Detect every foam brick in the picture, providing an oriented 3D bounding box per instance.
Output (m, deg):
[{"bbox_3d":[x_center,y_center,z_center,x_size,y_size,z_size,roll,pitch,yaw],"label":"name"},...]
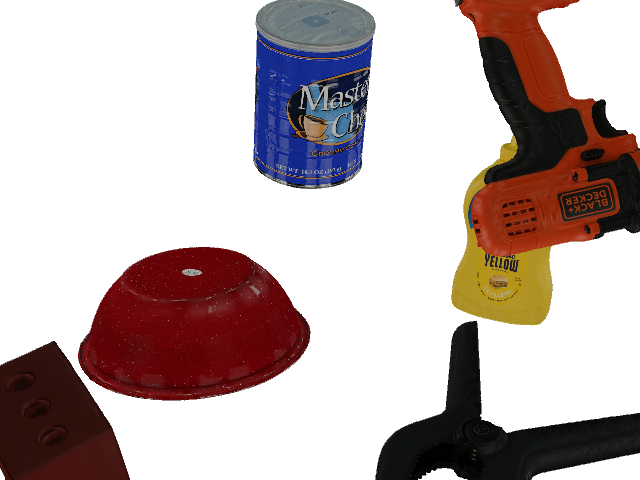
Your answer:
[{"bbox_3d":[-0.137,0.101,0.537,0.053,0.051,0.078,-25,42,-23],"label":"foam brick"}]

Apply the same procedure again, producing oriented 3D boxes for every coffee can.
[{"bbox_3d":[-0.008,-0.132,0.950,0.103,0.140,0.103,3,35,-2],"label":"coffee can"}]

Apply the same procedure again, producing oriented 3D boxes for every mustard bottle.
[{"bbox_3d":[0.187,-0.017,1.039,0.096,0.192,0.058,12,20,21],"label":"mustard bottle"}]

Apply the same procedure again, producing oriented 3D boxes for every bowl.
[{"bbox_3d":[-0.088,0.047,0.735,0.162,0.055,0.162,-2,22,1],"label":"bowl"}]

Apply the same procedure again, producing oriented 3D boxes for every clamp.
[{"bbox_3d":[0.097,0.127,0.684,0.209,0.036,0.165,-26,39,-32],"label":"clamp"}]

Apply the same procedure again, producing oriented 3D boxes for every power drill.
[{"bbox_3d":[0.172,-0.094,0.676,0.184,0.187,0.057,-13,-1,-4],"label":"power drill"}]
